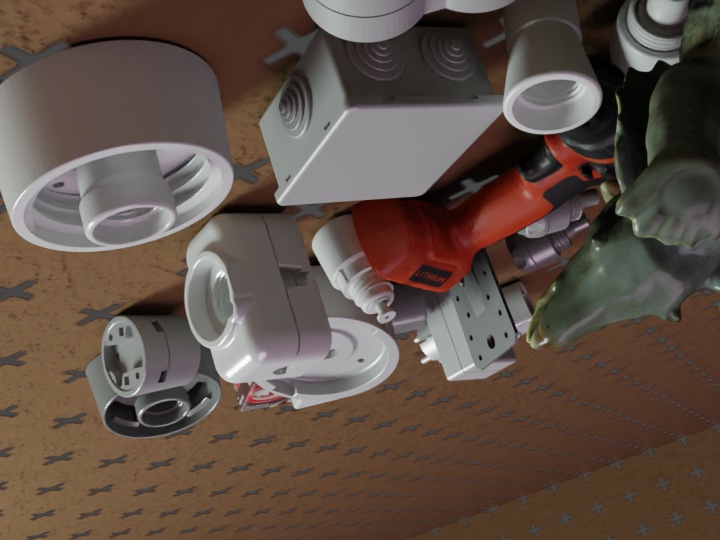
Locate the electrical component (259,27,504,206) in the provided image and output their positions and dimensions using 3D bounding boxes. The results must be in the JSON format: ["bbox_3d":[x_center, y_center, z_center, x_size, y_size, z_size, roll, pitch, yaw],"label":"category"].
[{"bbox_3d":[0.007,-0.075,0.523,0.100,0.048,0.099,-6,157,-31],"label":"electrical component"}]

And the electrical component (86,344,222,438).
[{"bbox_3d":[-0.155,0.083,0.817,0.099,0.064,0.099,-15,146,-11],"label":"electrical component"}]

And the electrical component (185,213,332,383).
[{"bbox_3d":[-0.064,0.016,0.634,0.059,0.095,0.054,-2,155,-38],"label":"electrical component"}]

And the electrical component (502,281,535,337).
[{"bbox_3d":[0.120,0.048,0.961,0.077,0.044,0.079,-23,160,14],"label":"electrical component"}]

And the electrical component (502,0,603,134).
[{"bbox_3d":[0.085,-0.101,0.496,0.044,0.065,0.044,-1,150,-1],"label":"electrical component"}]

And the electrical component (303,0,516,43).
[{"bbox_3d":[0.043,-0.135,0.389,0.138,0.052,0.073,-17,160,-4],"label":"electrical component"}]

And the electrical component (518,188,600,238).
[{"bbox_3d":[0.137,-0.044,0.744,0.061,0.035,0.035,-15,160,-17],"label":"electrical component"}]

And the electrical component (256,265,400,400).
[{"bbox_3d":[-0.028,0.040,0.770,0.108,0.060,0.108,-4,143,-3],"label":"electrical component"}]

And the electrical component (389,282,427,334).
[{"bbox_3d":[0.015,0.032,0.831,0.078,0.040,0.040,-11,159,-19],"label":"electrical component"}]

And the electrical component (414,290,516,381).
[{"bbox_3d":[0.072,0.051,0.867,0.047,0.083,0.076,2,152,-44],"label":"electrical component"}]

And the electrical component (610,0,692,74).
[{"bbox_3d":[0.149,-0.122,0.532,0.043,0.043,0.062,-17,159,-4],"label":"electrical component"}]

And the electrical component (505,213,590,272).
[{"bbox_3d":[0.142,-0.024,0.802,0.061,0.035,0.035,-27,159,16],"label":"electrical component"}]

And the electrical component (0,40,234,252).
[{"bbox_3d":[-0.108,-0.046,0.480,0.108,0.060,0.108,-16,161,-6],"label":"electrical component"}]

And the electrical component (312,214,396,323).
[{"bbox_3d":[0.000,0.000,0.686,0.040,0.078,0.040,-22,149,-14],"label":"electrical component"}]

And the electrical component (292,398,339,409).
[{"bbox_3d":[-0.021,0.065,0.849,0.077,0.065,0.047,-11,159,-20],"label":"electrical component"}]

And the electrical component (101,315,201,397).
[{"bbox_3d":[-0.143,0.057,0.739,0.047,0.055,0.055,-4,156,-44],"label":"electrical component"}]
